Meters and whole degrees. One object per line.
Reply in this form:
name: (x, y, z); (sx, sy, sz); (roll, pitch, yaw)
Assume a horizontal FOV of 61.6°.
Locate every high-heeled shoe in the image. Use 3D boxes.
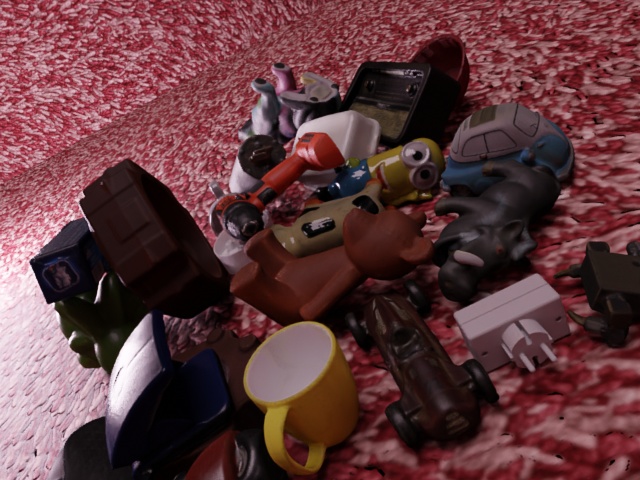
high-heeled shoe: (-0.253, 0.285, 0.521); (0.145, 0.086, 0.249); (-58, 8, 10)

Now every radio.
radio: (0.121, -0.223, 0.895); (0.230, 0.073, 0.131); (36, 103, 57)

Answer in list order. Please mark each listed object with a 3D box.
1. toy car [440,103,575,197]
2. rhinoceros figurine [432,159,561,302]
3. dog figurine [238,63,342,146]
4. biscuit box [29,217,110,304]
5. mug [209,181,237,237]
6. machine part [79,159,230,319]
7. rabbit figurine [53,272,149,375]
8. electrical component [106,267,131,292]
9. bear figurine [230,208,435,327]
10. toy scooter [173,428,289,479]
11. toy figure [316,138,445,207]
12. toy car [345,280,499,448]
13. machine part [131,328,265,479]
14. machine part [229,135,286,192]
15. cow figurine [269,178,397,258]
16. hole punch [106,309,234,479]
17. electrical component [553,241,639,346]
toy car: (0.223, -0.116, 0.666); (0.162, 0.102, 0.109); (-6, 36, 33)
rhinoceros figurine: (0.184, -0.009, 0.572); (0.112, 0.073, 0.190); (23, 55, 42)
dog figurine: (-0.064, -0.211, 1.020); (0.192, 0.219, 0.108); (22, 50, 7)
biscuit box: (-0.312, 0.015, 0.702); (0.063, 0.059, 0.203); (-18, 17, -5)
mug: (-0.154, -0.049, 0.897); (0.081, 0.109, 0.107); (-39, 16, -6)
machine part: (-0.219, 0.005, 0.731); (0.087, 0.201, 0.201); (-36, -16, 1)
rabbit figurine: (-0.274, 0.114, 0.720); (0.121, 0.158, 0.170); (-33, 43, -27)
electrical component: (-0.319, 0.034, 0.893); (0.058, 0.114, 0.134); (-37, 30, -5)
bear figurine: (0.018, 0.016, 0.587); (0.196, 0.132, 0.120); (-38, 20, 25)
toy scooter: (-0.088, 0.239, 0.413); (0.135, 0.075, 0.184); (-27, 34, 6)
toy figure: (0.088, -0.089, 0.765); (0.180, 0.082, 0.089); (-22, 30, 19)
toy car: (0.083, 0.101, 0.501); (0.089, 0.053, 0.202); (-31, 30, 3)
machine part: (-0.122, 0.173, 0.563); (0.179, 0.056, 0.179); (-22, 31, 14)
machine part: (-0.108, -0.115, 0.908); (0.079, 0.079, 0.243); (-40, 1, -18)
cow figurine: (-0.001, -0.002, 0.709); (0.195, 0.085, 0.127); (-15, 26, 23)
hole punch: (-0.158, 0.142, 0.504); (0.116, 0.092, 0.142); (-38, 35, -3)
electrical component: (0.251, 0.041, 0.459); (0.078, 0.045, 0.102); (5, 38, 2)
